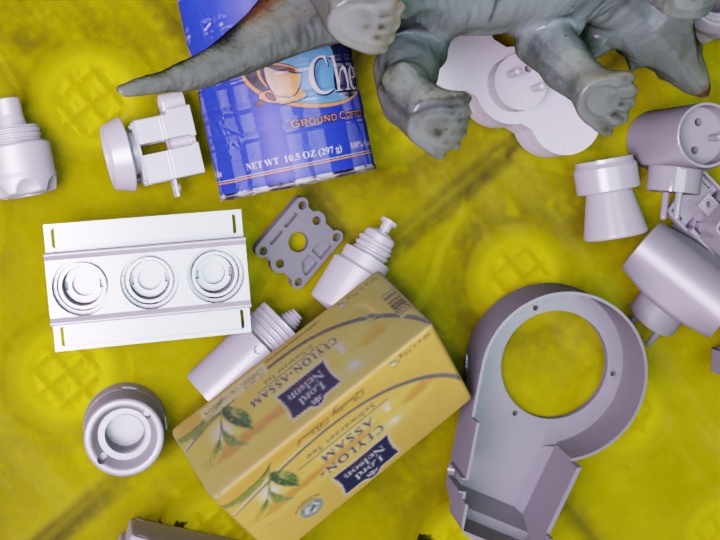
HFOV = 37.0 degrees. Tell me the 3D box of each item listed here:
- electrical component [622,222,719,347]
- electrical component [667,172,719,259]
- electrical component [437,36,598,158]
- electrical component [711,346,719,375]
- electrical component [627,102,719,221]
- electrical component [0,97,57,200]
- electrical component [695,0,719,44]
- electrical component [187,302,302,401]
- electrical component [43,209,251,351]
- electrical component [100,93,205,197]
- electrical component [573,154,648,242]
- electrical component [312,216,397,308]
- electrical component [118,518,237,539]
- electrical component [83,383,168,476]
[{"bbox_3d":[0.220,0.020,0.764,0.077,0.043,0.079,41,121,15],"label":"electrical component"},{"bbox_3d":[0.263,-0.030,0.765,0.081,0.064,0.042,43,84,-10],"label":"electrical component"},{"bbox_3d":[0.102,-0.124,0.722,0.138,0.074,0.052,29,88,-11],"label":"electrical component"},{"bbox_3d":[0.295,0.045,0.778,0.078,0.058,0.057,-3,97,-11],"label":"electrical component"},{"bbox_3d":[0.220,-0.074,0.747,0.044,0.077,0.079,5,93,-12],"label":"electrical component"},{"bbox_3d":[-0.217,-0.077,0.678,0.043,0.043,0.062,-11,94,-10],"label":"electrical component"},{"bbox_3d":[0.240,-0.192,0.754,0.078,0.057,0.058,24,89,-11],"label":"electrical component"},{"bbox_3d":[-0.071,0.057,0.714,0.081,0.043,0.043,-44,100,-6],"label":"electrical component"},{"bbox_3d":[-0.135,0.005,0.689,0.121,0.063,0.078,-5,94,-11],"label":"electrical component"},{"bbox_3d":[-0.135,-0.078,0.694,0.055,0.048,0.066,-15,96,-17],"label":"electrical component"},{"bbox_3d":[0.176,-0.050,0.756,0.045,0.045,0.055,-11,95,-10],"label":"electrical component"},{"bbox_3d":[0.000,0.000,0.726,0.040,0.040,0.078,32,87,-11],"label":"electrical component"},{"bbox_3d":[-0.104,0.205,0.697,0.113,0.078,0.057,15,84,-12],"label":"electrical component"},{"bbox_3d":[-0.153,0.104,0.699,0.055,0.047,0.055,-1,93,-11],"label":"electrical component"}]
